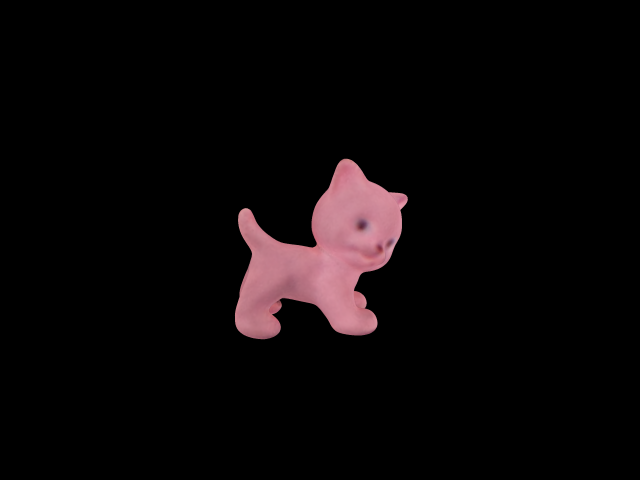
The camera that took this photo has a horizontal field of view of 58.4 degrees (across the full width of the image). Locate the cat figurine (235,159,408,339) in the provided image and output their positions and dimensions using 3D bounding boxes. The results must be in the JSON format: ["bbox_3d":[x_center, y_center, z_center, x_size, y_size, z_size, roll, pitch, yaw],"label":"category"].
[{"bbox_3d":[0.004,0.001,0.400,0.128,0.118,0.067,-2,14,-7],"label":"cat figurine"}]
